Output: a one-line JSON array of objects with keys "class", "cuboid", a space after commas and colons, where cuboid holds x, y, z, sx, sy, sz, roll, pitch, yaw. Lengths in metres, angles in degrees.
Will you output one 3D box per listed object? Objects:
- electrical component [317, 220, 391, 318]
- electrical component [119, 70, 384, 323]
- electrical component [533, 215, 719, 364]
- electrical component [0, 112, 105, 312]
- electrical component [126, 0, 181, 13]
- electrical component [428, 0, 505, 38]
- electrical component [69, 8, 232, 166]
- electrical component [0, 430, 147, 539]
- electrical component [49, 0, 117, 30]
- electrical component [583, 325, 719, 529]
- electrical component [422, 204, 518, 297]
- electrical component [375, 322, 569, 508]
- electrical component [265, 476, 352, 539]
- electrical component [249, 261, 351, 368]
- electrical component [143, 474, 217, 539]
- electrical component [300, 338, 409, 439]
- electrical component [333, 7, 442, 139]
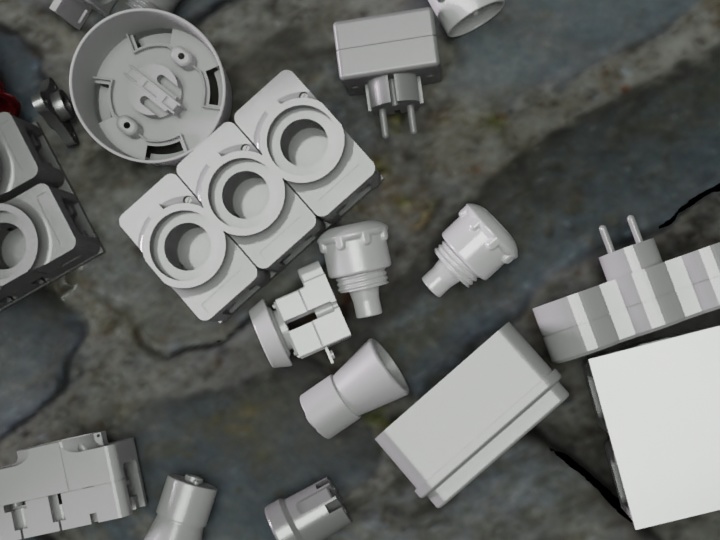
[{"class": "electrical component", "cuboid": [0.000, 0.000, 0.709, 0.048, 0.048, 0.062, -12, 92, 5]}, {"class": "electrical component", "cuboid": [-0.071, -0.047, 0.710, 0.150, 0.062, 0.089, -41, 84, 2]}, {"class": "electrical component", "cuboid": [0.176, 0.003, 0.686, 0.138, 0.052, 0.073, -20, 85, 4]}, {"class": "electrical component", "cuboid": [-0.287, -0.015, 0.731, 0.186, 0.060, 0.105, -29, 84, 4]}, {"class": "electrical component", "cuboid": [-0.144, -0.186, 0.740, 0.035, 0.035, 0.061, 36, 94, 7]}, {"class": "electrical component", "cuboid": [0.075, -0.207, 0.713, 0.079, 0.044, 0.077, -29, 84, 3]}, {"class": "electrical component", "cuboid": [-0.136, -0.118, 0.719, 0.099, 0.064, 0.099, 0, 86, 6]}, {"class": "electrical component", "cuboid": [-0.196, 0.141, 0.717, 0.089, 0.050, 0.055, -13, 86, 5]}, {"class": "electrical component", "cuboid": [-0.193, -0.213, 0.743, 0.064, 0.042, 0.081, 31, 90, 10]}, {"class": "electrical component", "cuboid": [0.244, 0.083, 0.670, 0.186, 0.060, 0.105, -15, 85, 5]}, {"class": "electrical component", "cuboid": [0.068, -0.009, 0.703, 0.062, 0.048, 0.048, -43, 83, 9]}, {"class": "electrical component", "cuboid": [0.072, 0.091, 0.679, 0.113, 0.078, 0.057, -41, 81, 2]}, {"class": "electrical component", "cuboid": [-0.033, 0.162, 0.705, 0.046, 0.040, 0.040, -30, 84, -2]}, {"class": "electrical component", "cuboid": [-0.040, 0.035, 0.711, 0.055, 0.048, 0.066, -23, 85, -3]}, {"class": "electrical component", "cuboid": [-0.120, 0.169, 0.713, 0.044, 0.044, 0.065, 16, 84, 7]}, {"class": "electrical component", "cuboid": [-0.006, 0.081, 0.707, 0.065, 0.044, 0.044, -35, 84, 8]}, {"class": "electrical component", "cuboid": [0.022, -0.126, 0.712, 0.066, 0.047, 0.076, -8, 85, 6]}]
